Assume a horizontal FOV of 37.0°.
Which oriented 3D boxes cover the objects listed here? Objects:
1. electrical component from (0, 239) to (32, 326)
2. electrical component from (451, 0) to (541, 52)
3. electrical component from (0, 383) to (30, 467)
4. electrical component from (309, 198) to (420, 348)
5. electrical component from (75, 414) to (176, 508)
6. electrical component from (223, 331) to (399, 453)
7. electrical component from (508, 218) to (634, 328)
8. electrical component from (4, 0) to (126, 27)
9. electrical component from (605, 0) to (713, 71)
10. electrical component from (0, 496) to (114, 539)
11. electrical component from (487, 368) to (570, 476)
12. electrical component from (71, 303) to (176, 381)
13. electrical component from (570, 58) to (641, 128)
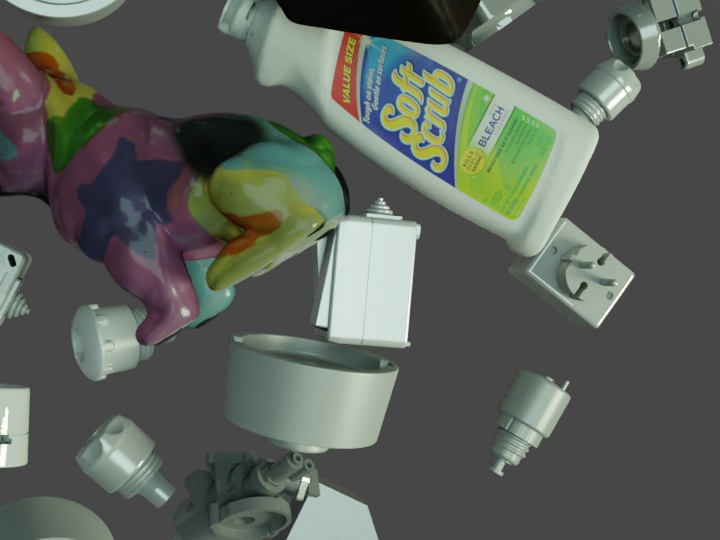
[{"bbox_3d":[-0.245,0.004,0.652,0.096,0.061,0.061,27,85,-11],"label":"electrical component"},{"bbox_3d":[0.114,-0.212,0.707,0.150,0.089,0.061,-36,97,-9],"label":"electrical component"},{"bbox_3d":[-0.231,0.094,0.660,0.055,0.055,0.047,5,86,-11],"label":"electrical component"},{"bbox_3d":[0.000,0.000,0.701,0.061,0.062,0.096,5,90,-11],"label":"electrical component"},{"bbox_3d":[-0.145,0.125,0.683,0.062,0.043,0.043,44,83,-10],"label":"electrical component"},{"bbox_3d":[-0.034,0.080,0.675,0.108,0.108,0.060,10,95,-11],"label":"electrical component"},{"bbox_3d":[0.149,0.002,0.723,0.066,0.077,0.047,38,84,-9],"label":"electrical component"},{"bbox_3d":[-0.184,-0.202,0.662,0.108,0.060,0.108,0,91,-11],"label":"electrical component"},{"bbox_3d":[0.206,-0.167,0.749,0.055,0.048,0.066,-21,95,-18],"label":"electrical component"},{"bbox_3d":[-0.194,0.199,0.649,0.108,0.060,0.108,-7,106,-24],"label":"electrical component"},{"bbox_3d":[0.111,0.104,0.736,0.040,0.040,0.078,32,85,-10],"label":"electrical component"},{"bbox_3d":[-0.149,0.042,0.682,0.062,0.048,0.048,-10,93,-32],"label":"electrical component"},{"bbox_3d":[0.163,-0.116,0.747,0.061,0.035,0.035,-44,99,0],"label":"electrical component"}]
